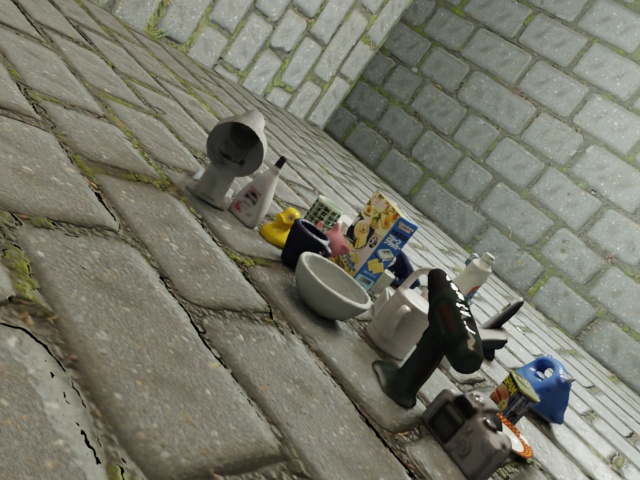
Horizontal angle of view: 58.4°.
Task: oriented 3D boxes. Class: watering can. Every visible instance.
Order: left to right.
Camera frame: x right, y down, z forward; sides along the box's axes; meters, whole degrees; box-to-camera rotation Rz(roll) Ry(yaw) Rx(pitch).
[{"bbox_3d":[0.189,0.137,1.166,0.101,0.194,0.173,36,14,-2],"label":"watering can"}]

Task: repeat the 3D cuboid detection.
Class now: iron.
[{"bbox_3d":[0.575,0.358,1.480,0.119,0.141,0.258,36,14,-3],"label":"iron"}]

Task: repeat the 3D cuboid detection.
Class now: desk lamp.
[{"bbox_3d":[-0.193,-0.178,1.223,0.118,0.213,0.203,33,15,-13],"label":"desk lamp"}]

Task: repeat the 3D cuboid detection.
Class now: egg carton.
[{"bbox_3d":[0.069,-0.022,1.638,0.107,0.069,0.151,39,14,11],"label":"egg carton"}]

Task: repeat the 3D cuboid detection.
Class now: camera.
[{"bbox_3d":[0.271,0.320,0.969,0.137,0.100,0.142,22,20,-44],"label":"camera"}]

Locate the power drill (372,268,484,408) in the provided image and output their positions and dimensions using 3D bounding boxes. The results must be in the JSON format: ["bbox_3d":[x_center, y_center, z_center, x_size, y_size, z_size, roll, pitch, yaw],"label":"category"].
[{"bbox_3d":[0.188,0.177,1.004,0.076,0.208,0.229,30,16,-25],"label":"power drill"}]

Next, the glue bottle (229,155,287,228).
[{"bbox_3d":[-0.127,-0.114,1.258,0.078,0.173,0.037,41,15,17],"label":"glue bottle"}]

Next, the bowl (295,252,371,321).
[{"bbox_3d":[0.012,0.102,1.102,0.168,0.074,0.167,34,14,-10],"label":"bowl"}]

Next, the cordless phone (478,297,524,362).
[{"bbox_3d":[0.503,0.236,1.609,0.094,0.185,0.148,37,14,4],"label":"cordless phone"}]

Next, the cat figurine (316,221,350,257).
[{"bbox_3d":[0.012,0.005,1.321,0.067,0.117,0.127,26,18,-37],"label":"cat figurine"}]

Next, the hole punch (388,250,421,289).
[{"bbox_3d":[0.244,0.088,1.657,0.101,0.091,0.108,29,16,-27],"label":"hole punch"}]

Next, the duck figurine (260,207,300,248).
[{"bbox_3d":[-0.076,-0.033,1.298,0.077,0.086,0.105,45,16,29],"label":"duck figurine"}]

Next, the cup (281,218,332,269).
[{"bbox_3d":[-0.031,0.023,1.209,0.092,0.095,0.117,18,23,-51],"label":"cup"}]

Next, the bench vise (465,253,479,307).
[{"bbox_3d":[0.376,0.129,1.579,0.121,0.219,0.208,42,15,20],"label":"bench vise"}]
